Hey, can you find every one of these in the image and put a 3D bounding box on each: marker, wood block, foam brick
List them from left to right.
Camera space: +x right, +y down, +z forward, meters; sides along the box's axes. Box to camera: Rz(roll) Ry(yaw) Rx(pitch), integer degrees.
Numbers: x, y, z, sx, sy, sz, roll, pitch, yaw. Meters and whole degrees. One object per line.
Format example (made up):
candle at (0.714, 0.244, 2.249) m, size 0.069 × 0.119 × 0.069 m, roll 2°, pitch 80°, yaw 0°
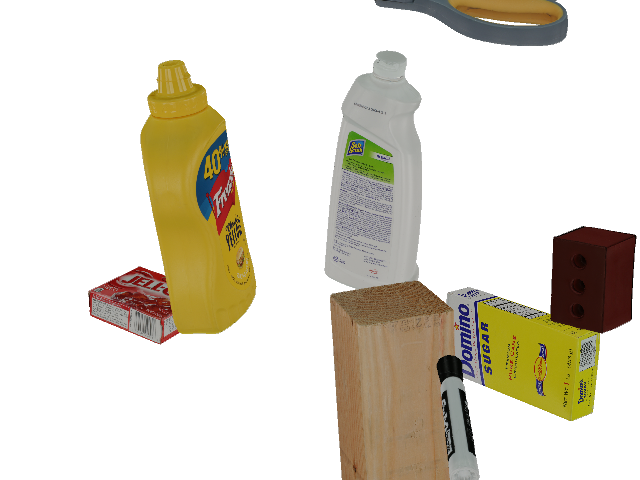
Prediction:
wood block at (0.068, 0.152, 0.976) m, size 0.090 × 0.206 × 0.091 m, roll -8°, pitch 18°, yaw -15°
marker at (0.092, 0.119, 0.725) m, size 0.020 × 0.020 × 0.121 m, roll 0°, pitch 32°, yaw 2°
foam brick at (0.231, 0.033, 0.906) m, size 0.053 × 0.078 × 0.051 m, roll 12°, pitch 22°, yaw 42°

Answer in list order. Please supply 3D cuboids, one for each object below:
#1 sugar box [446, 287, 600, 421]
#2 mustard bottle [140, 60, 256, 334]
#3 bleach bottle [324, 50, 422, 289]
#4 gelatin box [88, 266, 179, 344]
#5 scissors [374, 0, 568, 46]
sugar box at (0.207, 0.116, 1.125) m, size 0.048 × 0.093 × 0.177 m, roll -11°, pitch 19°, yaw -42°
mustard bottle at (-0.091, -0.035, 0.770) m, size 0.058 × 0.191 × 0.096 m, roll -1°, pitch 25°, yaw 16°
bleach bottle at (0.064, -0.067, 1.076) m, size 0.103 × 0.251 × 0.068 m, roll 17°, pitch 34°, yaw 16°
gelatin box at (-0.160, 0.058, 1.000) m, size 0.089 × 0.030 × 0.073 m, roll 18°, pitch 27°, yaw 27°
scissors at (0.059, -0.156, 0.646) m, size 0.202 × 0.016 × 0.096 m, roll 20°, pitch 44°, yaw 25°
